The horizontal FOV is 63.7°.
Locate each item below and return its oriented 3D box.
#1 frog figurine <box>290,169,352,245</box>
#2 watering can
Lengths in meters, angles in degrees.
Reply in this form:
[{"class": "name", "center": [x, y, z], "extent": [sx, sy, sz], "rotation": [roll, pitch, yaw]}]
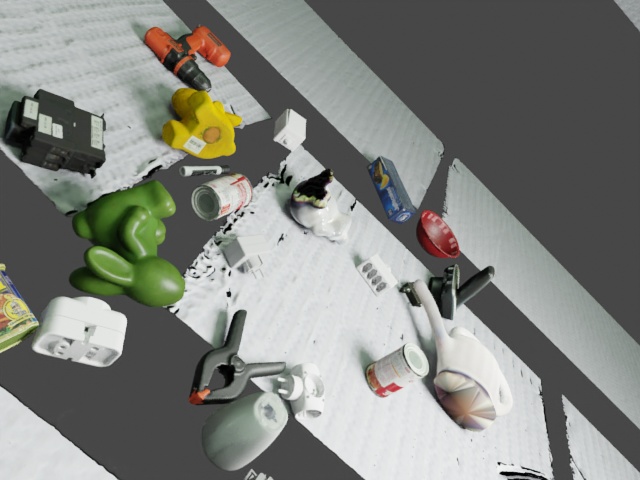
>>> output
[{"class": "frog figurine", "center": [0.003, -0.058, 1.144], "extent": [0.141, 0.122, 0.156], "rotation": [-105, 177, -47]}, {"class": "watering can", "center": [0.300, 0.261, 1.129], "extent": [0.347, 0.102, 0.228], "rotation": [48, 33, -2]}]
